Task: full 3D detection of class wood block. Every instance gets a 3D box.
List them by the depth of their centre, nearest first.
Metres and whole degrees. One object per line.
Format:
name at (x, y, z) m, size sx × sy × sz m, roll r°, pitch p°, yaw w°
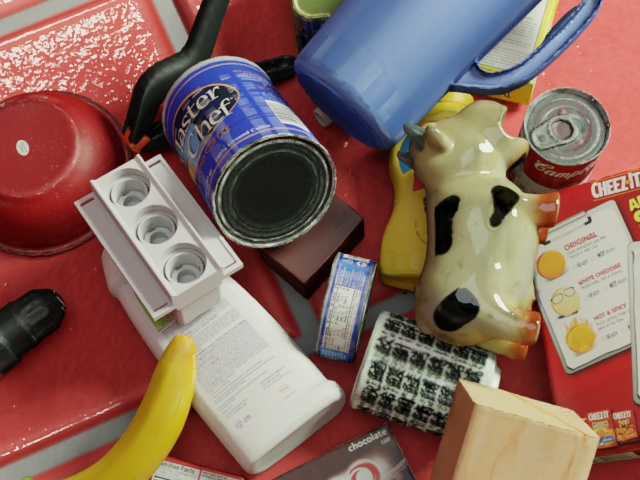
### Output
wood block at (0.117, 0.215, 0.753) m, size 0.090 × 0.091 × 0.206 m, roll 16°, pitch 94°, yaw 0°

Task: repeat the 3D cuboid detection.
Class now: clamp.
clamp at (-0.098, -0.137, 0.937) m, size 0.171 × 0.120 × 0.039 m, roll -48°, pitch 34°, yaw 7°

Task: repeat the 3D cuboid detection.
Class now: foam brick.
foam brick at (-0.006, 0.001, 0.894) m, size 0.053 × 0.051 × 0.078 m, roll 41°, pitch 77°, yaw 14°

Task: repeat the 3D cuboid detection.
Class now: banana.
banana at (-0.153, 0.159, 0.825) m, size 0.198 × 0.037 × 0.069 m, roll -42°, pitch 88°, yaw 13°

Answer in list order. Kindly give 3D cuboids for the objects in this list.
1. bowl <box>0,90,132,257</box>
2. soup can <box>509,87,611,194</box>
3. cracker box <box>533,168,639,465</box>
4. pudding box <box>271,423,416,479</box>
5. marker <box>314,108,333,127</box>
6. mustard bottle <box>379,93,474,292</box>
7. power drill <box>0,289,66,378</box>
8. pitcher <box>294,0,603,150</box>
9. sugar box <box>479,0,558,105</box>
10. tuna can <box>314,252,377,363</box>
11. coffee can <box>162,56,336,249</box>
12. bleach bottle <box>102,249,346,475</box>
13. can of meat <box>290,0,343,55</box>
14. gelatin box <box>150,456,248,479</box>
bowl at (-0.248, -0.070, 0.929) m, size 0.162 × 0.055 × 0.162 m, roll -1°, pitch 71°, yaw 3°
soup can at (0.195, -0.073, 0.882) m, size 0.068 × 0.102 × 0.068 m, roll -1°, pitch 71°, yaw 2°
cracker box at (0.257, 0.055, 0.822) m, size 0.164 × 0.072 × 0.214 m, roll -16°, pitch 68°, yaw 28°
pudding box at (0.023, 0.208, 0.827) m, size 0.113 × 0.039 × 0.090 m, roll -25°, pitch 72°, yaw -6°
marker at (0.047, -0.143, 0.958) m, size 0.121 × 0.020 × 0.020 m, roll -37°, pitch 73°, yaw -10°
mustard bottle at (0.105, -0.052, 0.903) m, size 0.096 × 0.058 × 0.191 m, roll 5°, pitch 71°, yaw 5°
power drill at (-0.328, 0.049, 0.890) m, size 0.184 × 0.057 × 0.188 m, roll -35°, pitch 73°, yaw -9°
pitcher at (0.103, -0.186, 0.872) m, size 0.243 × 0.145 × 0.149 m, roll -48°, pitch 36°, yaw -6°
sugar box at (0.167, -0.215, 0.964) m, size 0.093 × 0.048 × 0.176 m, roll 16°, pitch 70°, yaw 11°
tuna can at (0.021, 0.055, 0.856) m, size 0.034 × 0.086 × 0.086 m, roll 13°, pitch 72°, yaw 5°
coffee can at (-0.060, -0.074, 0.866) m, size 0.102 × 0.103 × 0.140 m, roll -27°, pitch 41°, yaw -7°
bleach bottle at (-0.094, 0.063, 0.872) m, size 0.102 × 0.068 × 0.251 m, roll -36°, pitch 70°, yaw -10°
can of meat at (0.001, -0.219, 0.953) m, size 0.057 × 0.084 × 0.102 m, roll -7°, pitch 71°, yaw 1°
gelatin box at (-0.103, 0.220, 0.835) m, size 0.073 × 0.030 × 0.089 m, roll 12°, pitch 71°, yaw 8°
